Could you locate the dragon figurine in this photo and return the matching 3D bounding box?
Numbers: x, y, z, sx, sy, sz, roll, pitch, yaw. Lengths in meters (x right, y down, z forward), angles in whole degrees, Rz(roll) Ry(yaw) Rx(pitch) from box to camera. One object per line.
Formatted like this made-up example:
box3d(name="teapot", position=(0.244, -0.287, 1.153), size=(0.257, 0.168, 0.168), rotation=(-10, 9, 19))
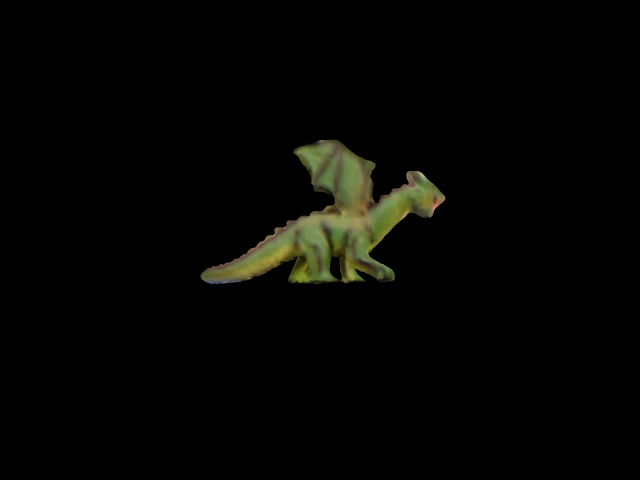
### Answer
box3d(name="dragon figurine", position=(0.003, -0.043, 0.850), size=(0.410, 0.243, 0.122), rotation=(0, -3, 2))
